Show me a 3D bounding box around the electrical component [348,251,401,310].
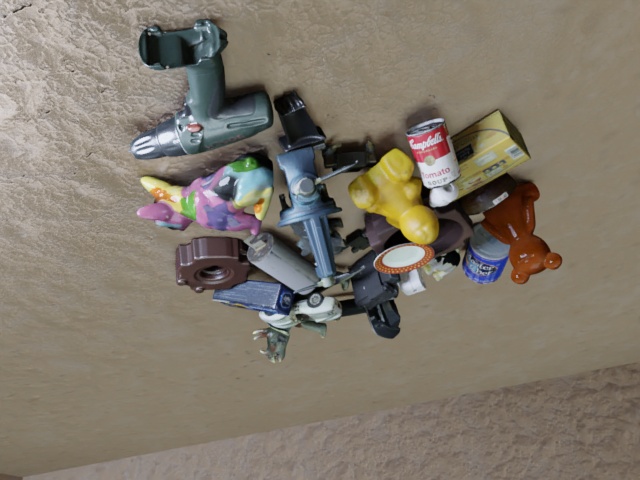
[{"bbox_3d":[0.136,0.095,1.320,0.058,0.115,0.134,10,145,-38],"label":"electrical component"}]

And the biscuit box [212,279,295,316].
[{"bbox_3d":[-0.157,0.131,1.265,0.203,0.063,0.059,3,160,35],"label":"biscuit box"}]

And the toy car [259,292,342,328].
[{"bbox_3d":[-0.048,0.170,1.269,0.202,0.056,0.073,-14,148,20],"label":"toy car"}]

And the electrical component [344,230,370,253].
[{"bbox_3d":[0.096,0.001,1.240,0.063,0.021,0.094,19,138,-40],"label":"electrical component"}]

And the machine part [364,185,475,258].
[{"bbox_3d":[0.212,-0.033,1.156,0.201,0.087,0.200,-26,147,22],"label":"machine part"}]

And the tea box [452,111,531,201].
[{"bbox_3d":[0.285,-0.150,0.993,0.170,0.068,0.098,-28,143,31],"label":"tea box"}]

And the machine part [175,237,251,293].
[{"bbox_3d":[-0.239,0.058,1.203,0.179,0.056,0.179,-9,149,-5],"label":"machine part"}]

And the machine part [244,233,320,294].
[{"bbox_3d":[-0.078,0.055,1.199,0.079,0.079,0.243,-28,136,28],"label":"machine part"}]

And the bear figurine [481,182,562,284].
[{"bbox_3d":[0.423,-0.015,1.114,0.132,0.196,0.120,-6,153,-49],"label":"bear figurine"}]

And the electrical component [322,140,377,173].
[{"bbox_3d":[0.054,-0.147,0.958,0.102,0.045,0.078,-6,179,-3],"label":"electrical component"}]

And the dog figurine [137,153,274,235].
[{"bbox_3d":[-0.201,-0.079,0.934,0.219,0.108,0.191,3,148,-17],"label":"dog figurine"}]

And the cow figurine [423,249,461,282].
[{"bbox_3d":[0.289,0.038,1.310,0.098,0.068,0.167,-34,150,16],"label":"cow figurine"}]

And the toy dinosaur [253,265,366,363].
[{"bbox_3d":[-0.048,0.153,1.369,0.192,0.131,0.404,15,132,-16],"label":"toy dinosaur"}]

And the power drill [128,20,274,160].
[{"bbox_3d":[-0.187,-0.197,0.762,0.232,0.086,0.207,-11,146,-2],"label":"power drill"}]

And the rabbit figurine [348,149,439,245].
[{"bbox_3d":[0.148,-0.059,0.981,0.122,0.173,0.162,-41,169,3],"label":"rabbit figurine"}]

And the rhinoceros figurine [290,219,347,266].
[{"bbox_3d":[-0.002,-0.003,1.152,0.112,0.073,0.190,-19,149,11],"label":"rhinoceros figurine"}]

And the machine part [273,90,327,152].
[{"bbox_3d":[-0.036,-0.182,0.875,0.084,0.039,0.138,-8,152,7],"label":"machine part"}]

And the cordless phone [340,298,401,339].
[{"bbox_3d":[0.118,0.206,1.469,0.184,0.147,0.088,-9,142,-8],"label":"cordless phone"}]

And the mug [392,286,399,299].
[{"bbox_3d":[0.148,0.123,1.421,0.107,0.080,0.109,-13,170,25],"label":"mug"}]

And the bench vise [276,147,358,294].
[{"bbox_3d":[-0.010,-0.033,0.929,0.129,0.240,0.224,-15,-178,-15],"label":"bench vise"}]
